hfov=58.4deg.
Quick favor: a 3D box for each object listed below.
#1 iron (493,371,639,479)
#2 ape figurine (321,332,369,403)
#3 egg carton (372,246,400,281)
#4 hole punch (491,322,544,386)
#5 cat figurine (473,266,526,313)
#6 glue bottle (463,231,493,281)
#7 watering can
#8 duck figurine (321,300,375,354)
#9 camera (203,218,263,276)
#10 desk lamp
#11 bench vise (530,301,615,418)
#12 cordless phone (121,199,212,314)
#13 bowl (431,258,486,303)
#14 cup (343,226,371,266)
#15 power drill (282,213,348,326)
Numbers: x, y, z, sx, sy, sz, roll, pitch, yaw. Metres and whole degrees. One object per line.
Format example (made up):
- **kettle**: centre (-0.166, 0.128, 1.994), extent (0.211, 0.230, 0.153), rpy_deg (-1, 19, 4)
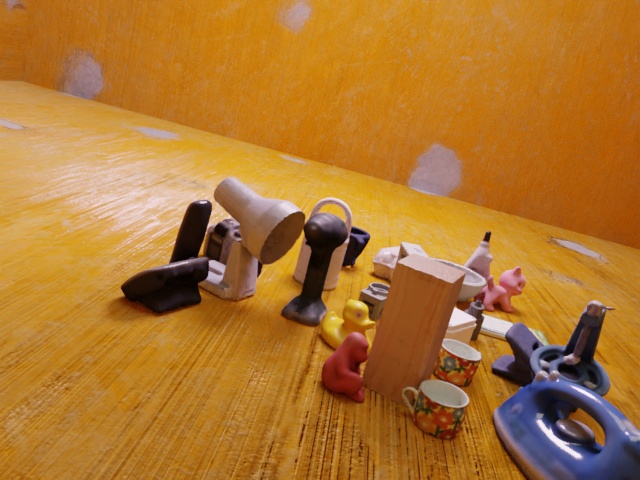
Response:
- **iron**: centre (0.336, 0.255, 0.771), extent (0.119, 0.141, 0.257), rpy_deg (7, 17, -26)
- **ape figurine**: centre (0.046, 0.181, 0.848), extent (0.076, 0.092, 0.078), rpy_deg (20, 16, 18)
- **egg carton**: centre (0.205, 0.064, 1.457), extent (0.107, 0.069, 0.151), rpy_deg (25, 18, 33)
- **hole punch**: centre (0.387, 0.213, 1.061), extent (0.100, 0.091, 0.109), rpy_deg (24, 18, 29)
- **cat figurine**: centre (0.458, 0.115, 1.425), extent (0.128, 0.118, 0.067), rpy_deg (6, 17, -28)
- **glue bottle**: centre (0.408, 0.059, 1.470), extent (0.078, 0.173, 0.037), rpy_deg (17, 15, 6)
- **watering can**: centre (0.014, 0.005, 1.247), extent (0.101, 0.194, 0.172), rpy_deg (10, 16, -18)
- **duck figurine**: centre (0.053, 0.144, 0.997), extent (0.104, 0.086, 0.078), rpy_deg (27, 19, 38)
- **camera**: centre (-0.160, 0.009, 1.245), extent (0.142, 0.101, 0.137), rpy_deg (27, 20, 38)
- **desk lamp**: centre (-0.144, 0.002, 1.072), extent (0.202, 0.213, 0.118), rpy_deg (22, 17, 26)
- **bench vise**: centre (0.409, 0.185, 0.937), extent (0.121, 0.220, 0.208), rpy_deg (18, 16, 12)
- **cordless phone**: centre (-0.248, 0.019, 0.967), extent (0.094, 0.185, 0.148), rpy_deg (21, 17, 22)
- **bowl**: centre (0.312, 0.107, 1.394), extent (0.167, 0.075, 0.167), rpy_deg (14, 15, -4)
- **cup**: centre (0.077, 0.023, 1.433), extent (0.092, 0.095, 0.117), rpy_deg (9, 16, -20)
- **power drill**: centre (-0.005, 0.045, 1.061), extent (0.075, 0.208, 0.230), rpy_deg (17, 16, 9)
